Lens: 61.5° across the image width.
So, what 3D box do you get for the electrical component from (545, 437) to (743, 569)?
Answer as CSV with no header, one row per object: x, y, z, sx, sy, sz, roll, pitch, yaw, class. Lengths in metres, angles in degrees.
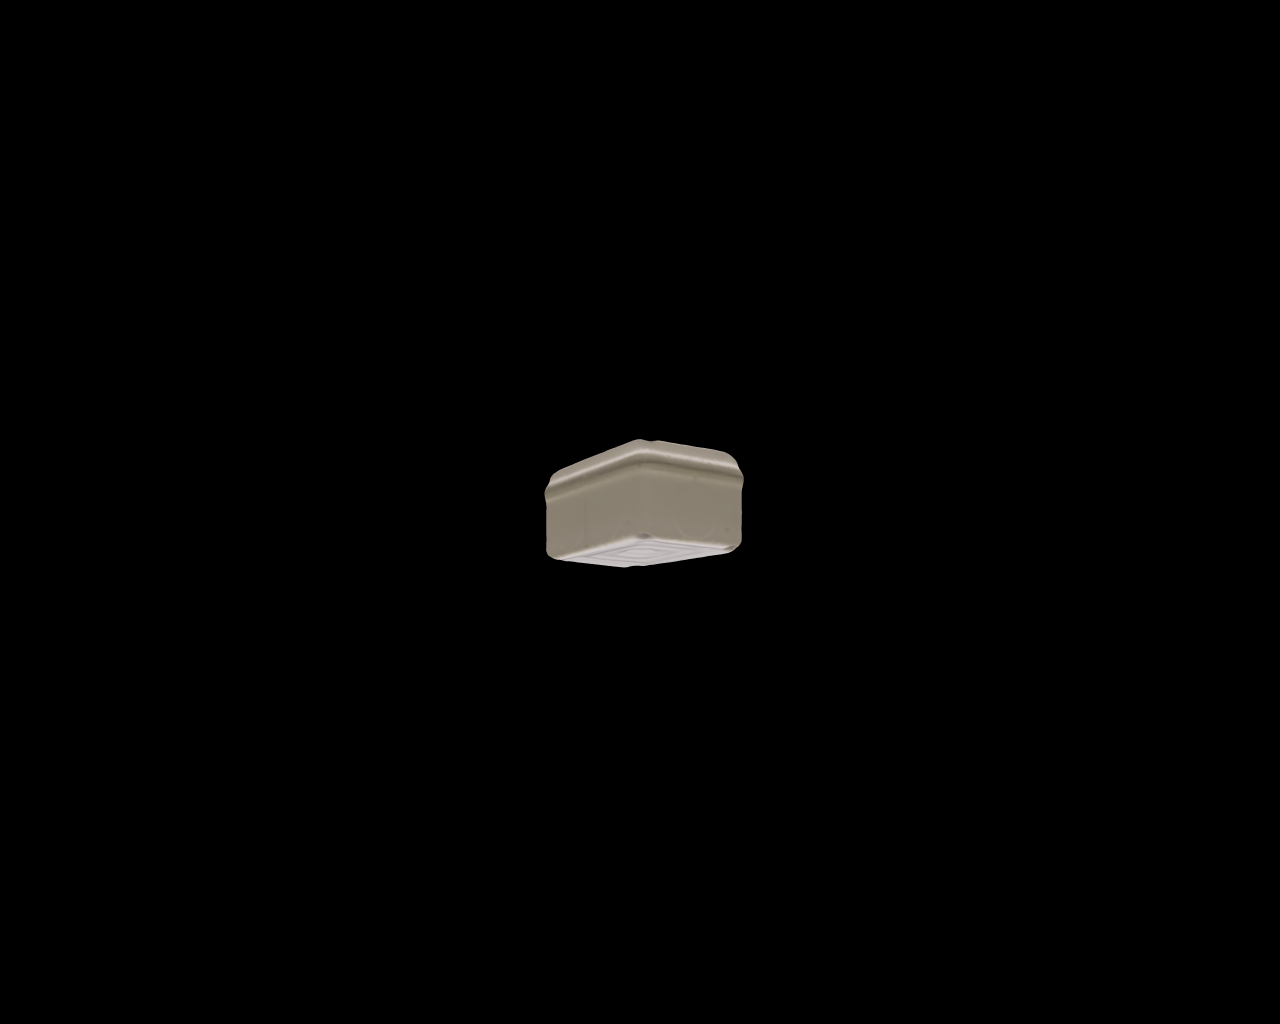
0.001,-0.003,0.650,0.078,0.057,0.113,8,-14,-35,electrical component
